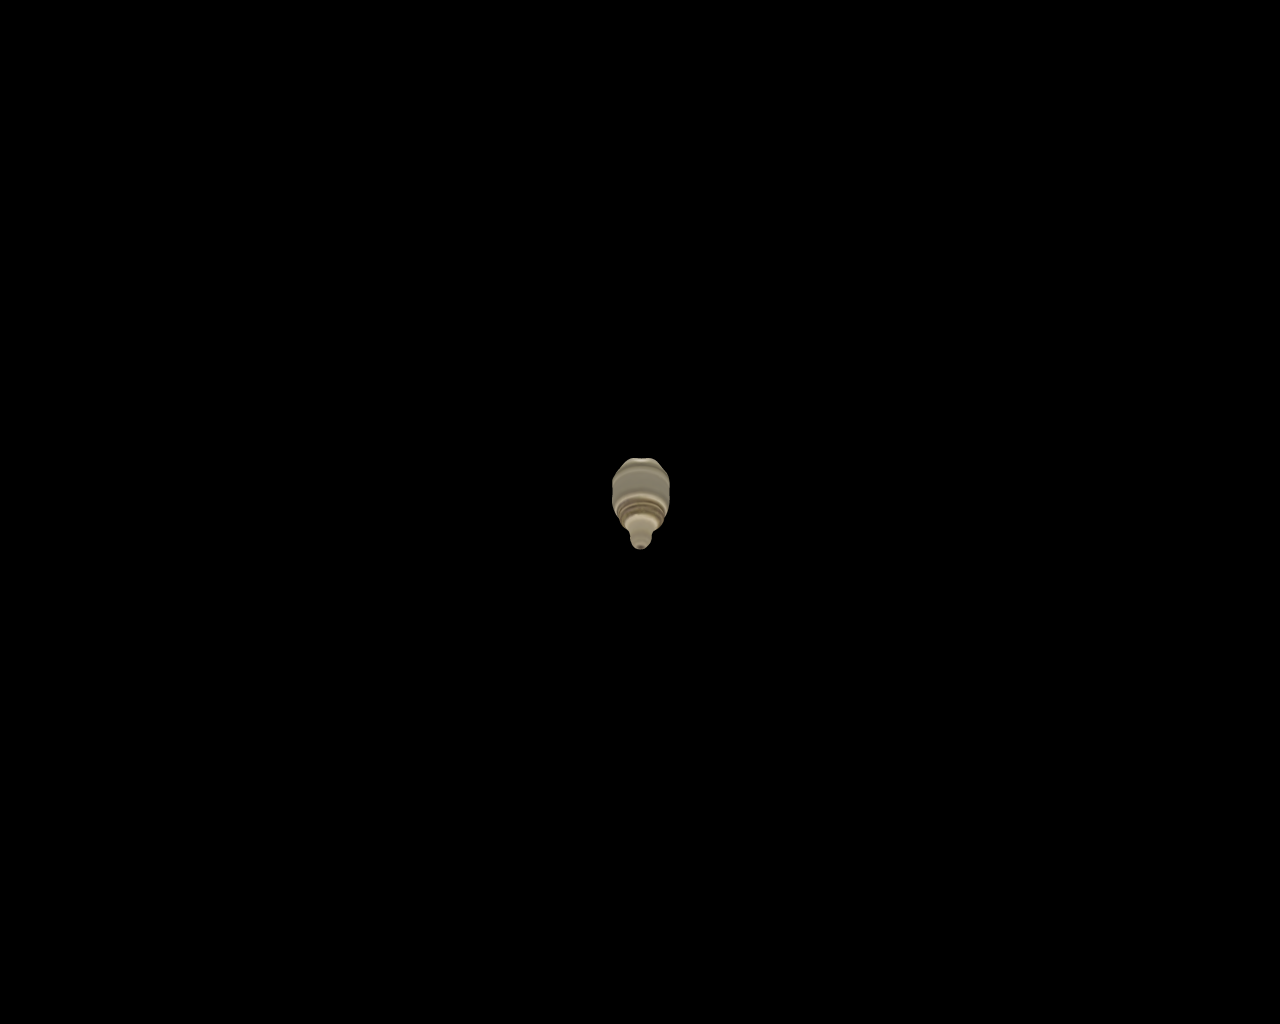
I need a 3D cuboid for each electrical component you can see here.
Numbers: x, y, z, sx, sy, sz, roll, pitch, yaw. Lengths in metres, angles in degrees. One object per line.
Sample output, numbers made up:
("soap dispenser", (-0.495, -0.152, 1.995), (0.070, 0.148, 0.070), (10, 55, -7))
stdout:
("electrical component", (0.001, -0.003, 0.650), (0.035, 0.061, 0.035), (0, -39, 0))
